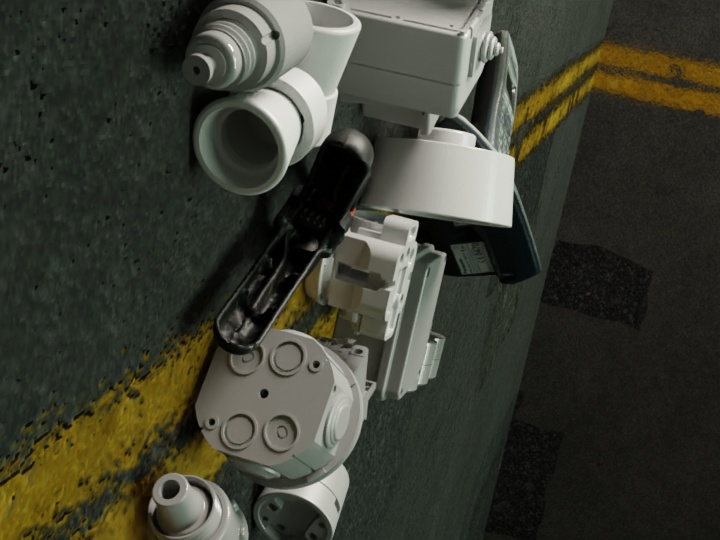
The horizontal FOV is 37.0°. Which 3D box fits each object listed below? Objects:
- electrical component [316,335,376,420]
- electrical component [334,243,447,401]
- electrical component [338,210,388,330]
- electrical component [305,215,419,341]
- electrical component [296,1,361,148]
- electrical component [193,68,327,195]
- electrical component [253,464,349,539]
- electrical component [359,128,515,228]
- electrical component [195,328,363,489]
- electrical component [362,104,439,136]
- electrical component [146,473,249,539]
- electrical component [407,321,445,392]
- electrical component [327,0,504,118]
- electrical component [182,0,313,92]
[{"bbox_3d":[-0.019,0.083,0.738,0.081,0.042,0.063,-52,152,-60],"label":"electrical component"},{"bbox_3d":[0.021,0.035,0.815,0.078,0.057,0.113,-29,132,-71],"label":"electrical component"},{"bbox_3d":[0.005,0.003,0.748,0.043,0.043,0.081,-31,134,-71],"label":"electrical component"},{"bbox_3d":[0.000,0.000,0.694,0.058,0.057,0.078,-24,128,-73],"label":"electrical component"},{"bbox_3d":[-0.027,-0.093,0.524,0.044,0.044,0.065,-52,158,-58],"label":"electrical component"},{"bbox_3d":[-0.043,-0.064,0.480,0.055,0.045,0.045,-54,156,-56],"label":"electrical component"},{"bbox_3d":[-0.037,0.151,0.716,0.047,0.055,0.055,-63,162,-51],"label":"electrical component"},{"bbox_3d":[0.057,-0.067,0.755,0.108,0.108,0.060,1,97,-76],"label":"electrical component"},{"bbox_3d":[-0.042,0.070,0.558,0.051,0.080,0.080,56,50,-65],"label":"electrical component"},{"bbox_3d":[0.037,-0.150,0.696,0.099,0.048,0.099,91,19,-46],"label":"electrical component"},{"bbox_3d":[-0.083,0.120,0.522,0.062,0.048,0.048,76,31,-51],"label":"electrical component"},{"bbox_3d":[0.041,0.057,0.930,0.138,0.052,0.073,-6,110,-75],"label":"electrical component"},{"bbox_3d":[0.033,-0.125,0.607,0.061,0.096,0.061,-60,160,-47],"label":"electrical component"},{"bbox_3d":[-0.049,-0.092,0.437,0.078,0.040,0.040,-52,154,-57],"label":"electrical component"}]
